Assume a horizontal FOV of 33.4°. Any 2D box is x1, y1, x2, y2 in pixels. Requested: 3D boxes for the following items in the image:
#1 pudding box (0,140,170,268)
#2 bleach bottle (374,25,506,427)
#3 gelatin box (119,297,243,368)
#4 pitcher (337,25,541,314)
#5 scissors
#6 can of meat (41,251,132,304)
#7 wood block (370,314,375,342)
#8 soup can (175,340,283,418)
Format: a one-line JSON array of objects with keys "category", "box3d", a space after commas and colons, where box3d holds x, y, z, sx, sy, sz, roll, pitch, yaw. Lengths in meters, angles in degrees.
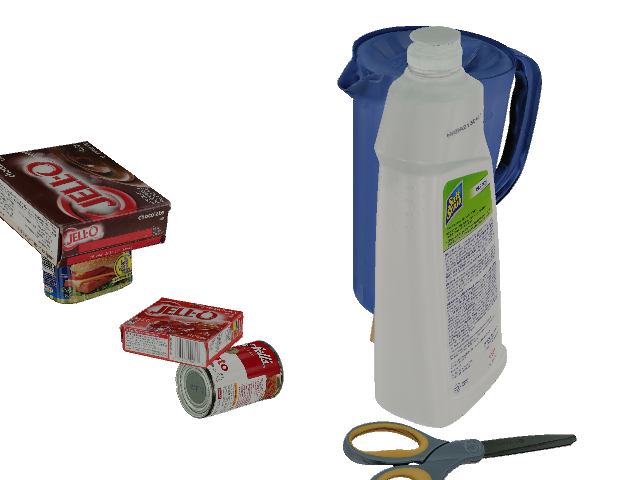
[{"category": "pudding box", "box3d": [-0.176, -0.028, 0.758, 0.089, 0.039, 0.114, -15, 35, -42]}, {"category": "bleach bottle", "box3d": [0.074, -0.010, 0.660, 0.068, 0.251, 0.102, 17, 36, 30]}, {"category": "gelatin box", "box3d": [-0.126, 0.082, 0.972, 0.089, 0.030, 0.073, 9, 21, 21]}, {"category": "pitcher", "box3d": [0.097, -0.055, 0.919, 0.149, 0.243, 0.144, 11, 31, 15]}, {"category": "scissors", "box3d": [0.118, 0.189, 0.879, 0.201, 0.016, 0.096, 6, 43, -2]}, {"category": "can of meat", "box3d": [-0.250, 0.014, 1.146, 0.058, 0.084, 0.101, 18, 25, 40]}, {"category": "wood block", "box3d": [0.126, 0.021, 1.198, 0.090, 0.206, 0.090, 19, 25, 26]}, {"category": "soup can", "box3d": [-0.101, 0.153, 1.179, 0.102, 0.068, 0.069, -10, 7, -44]}]
